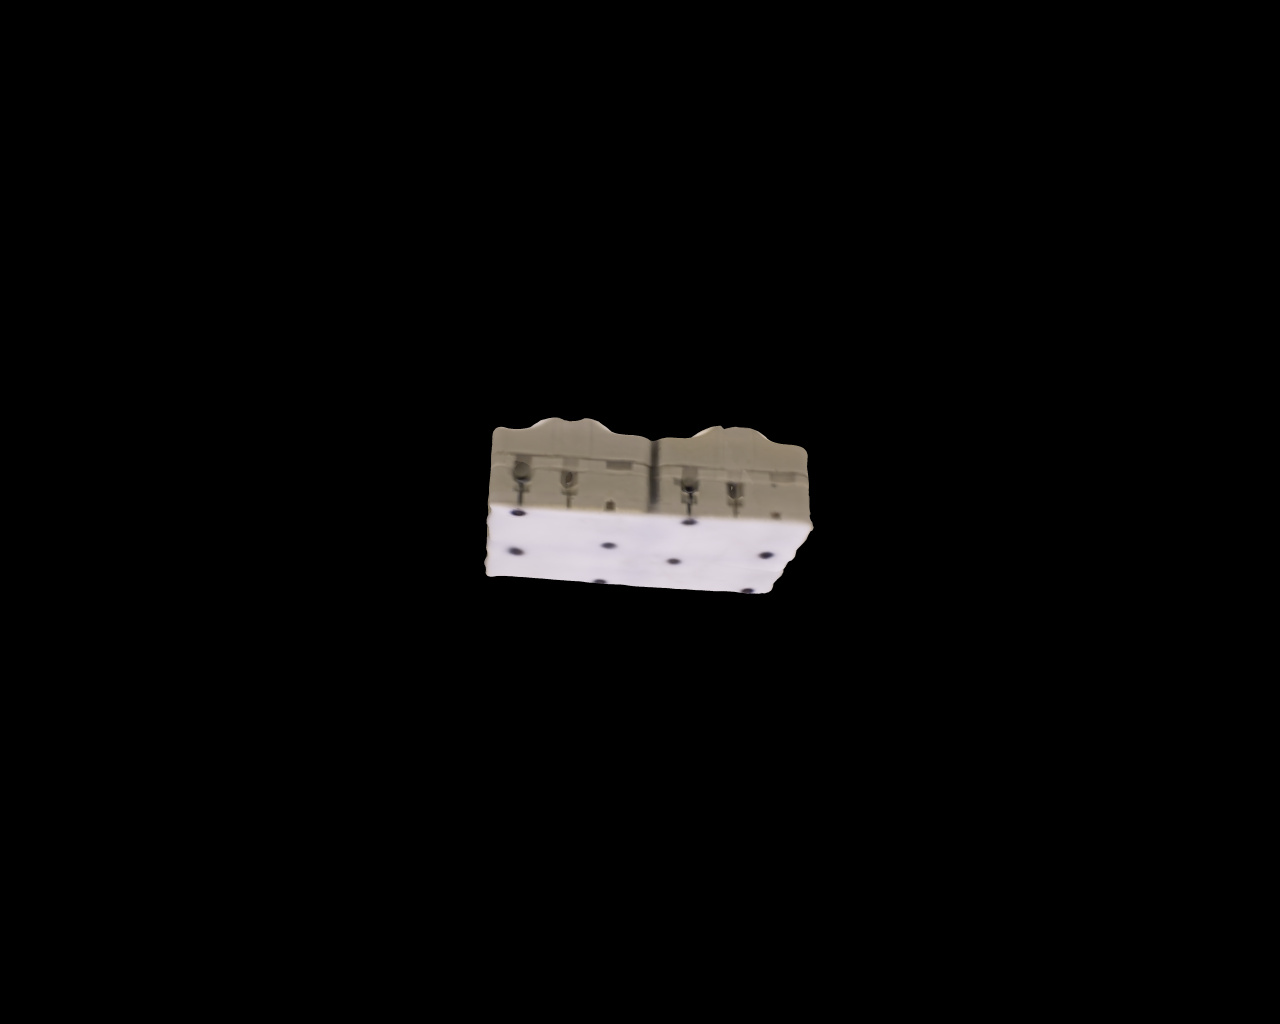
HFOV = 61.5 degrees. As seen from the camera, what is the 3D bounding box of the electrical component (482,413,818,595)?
[{"bbox_3d":[0.001,-0.003,0.650,0.186,0.060,0.105,4,-28,-7],"label":"electrical component"}]
